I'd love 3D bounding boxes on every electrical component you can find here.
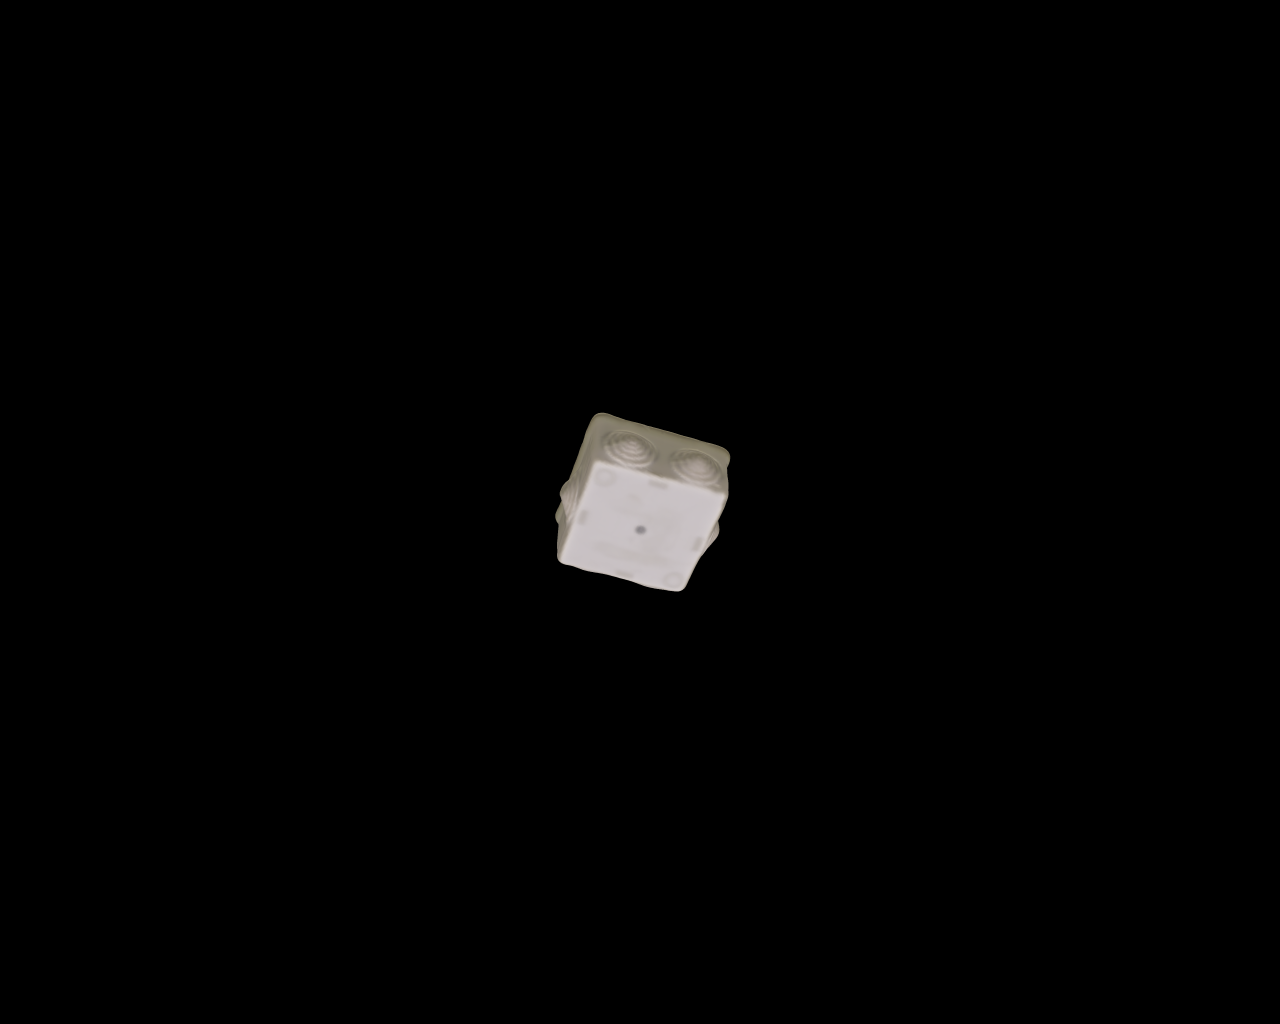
[{"bbox_3d":[0.001,-0.003,0.650,0.100,0.099,0.048,15,36,-11],"label":"electrical component"}]
